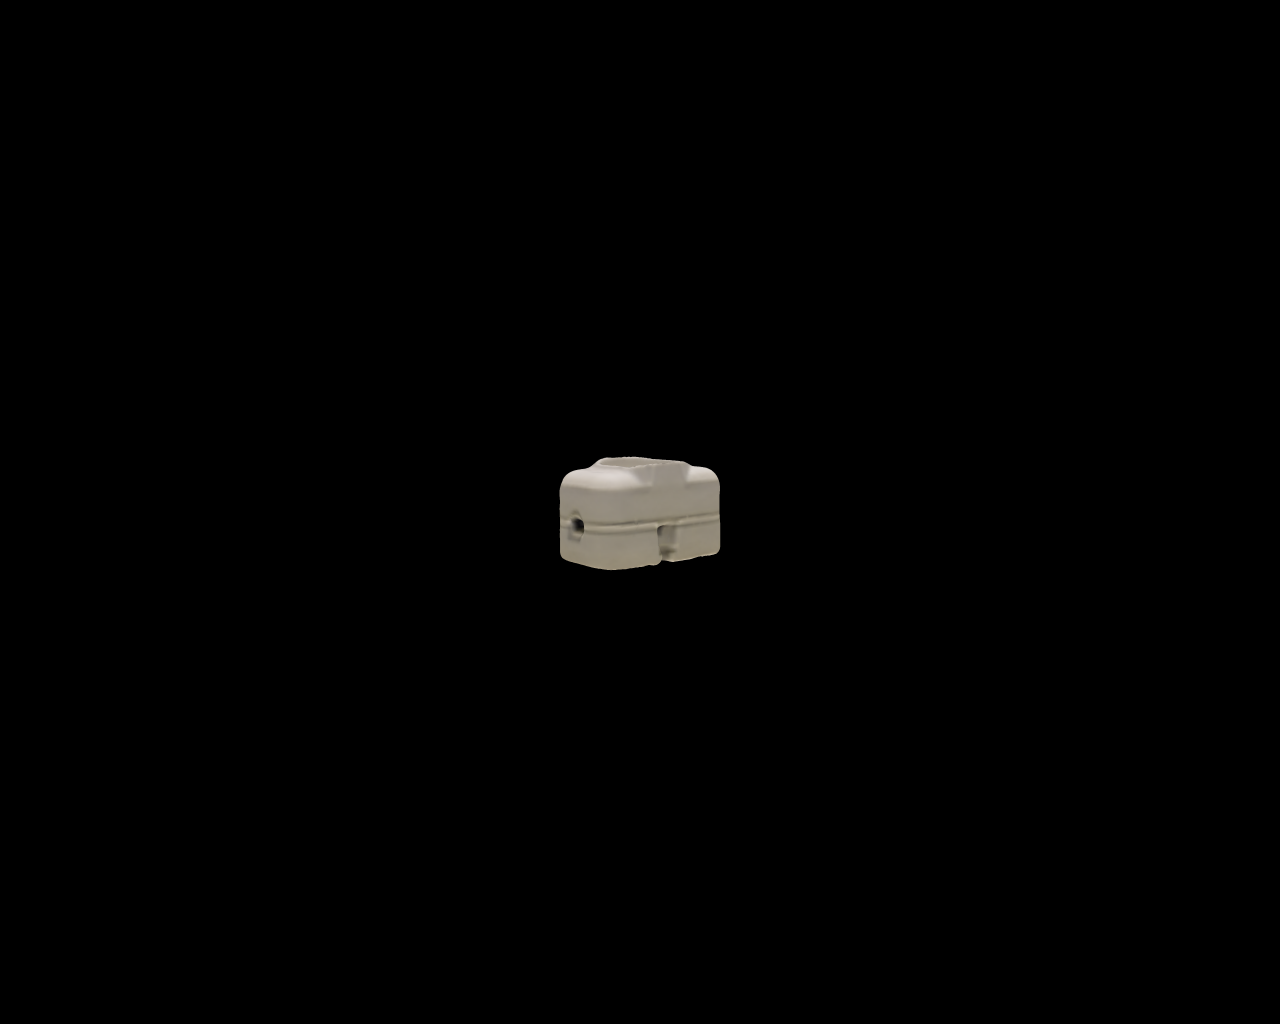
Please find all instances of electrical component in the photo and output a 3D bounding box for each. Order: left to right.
[{"bbox_3d":[0.001,-0.003,0.650,0.095,0.059,0.054,-6,9,-36],"label":"electrical component"}]
